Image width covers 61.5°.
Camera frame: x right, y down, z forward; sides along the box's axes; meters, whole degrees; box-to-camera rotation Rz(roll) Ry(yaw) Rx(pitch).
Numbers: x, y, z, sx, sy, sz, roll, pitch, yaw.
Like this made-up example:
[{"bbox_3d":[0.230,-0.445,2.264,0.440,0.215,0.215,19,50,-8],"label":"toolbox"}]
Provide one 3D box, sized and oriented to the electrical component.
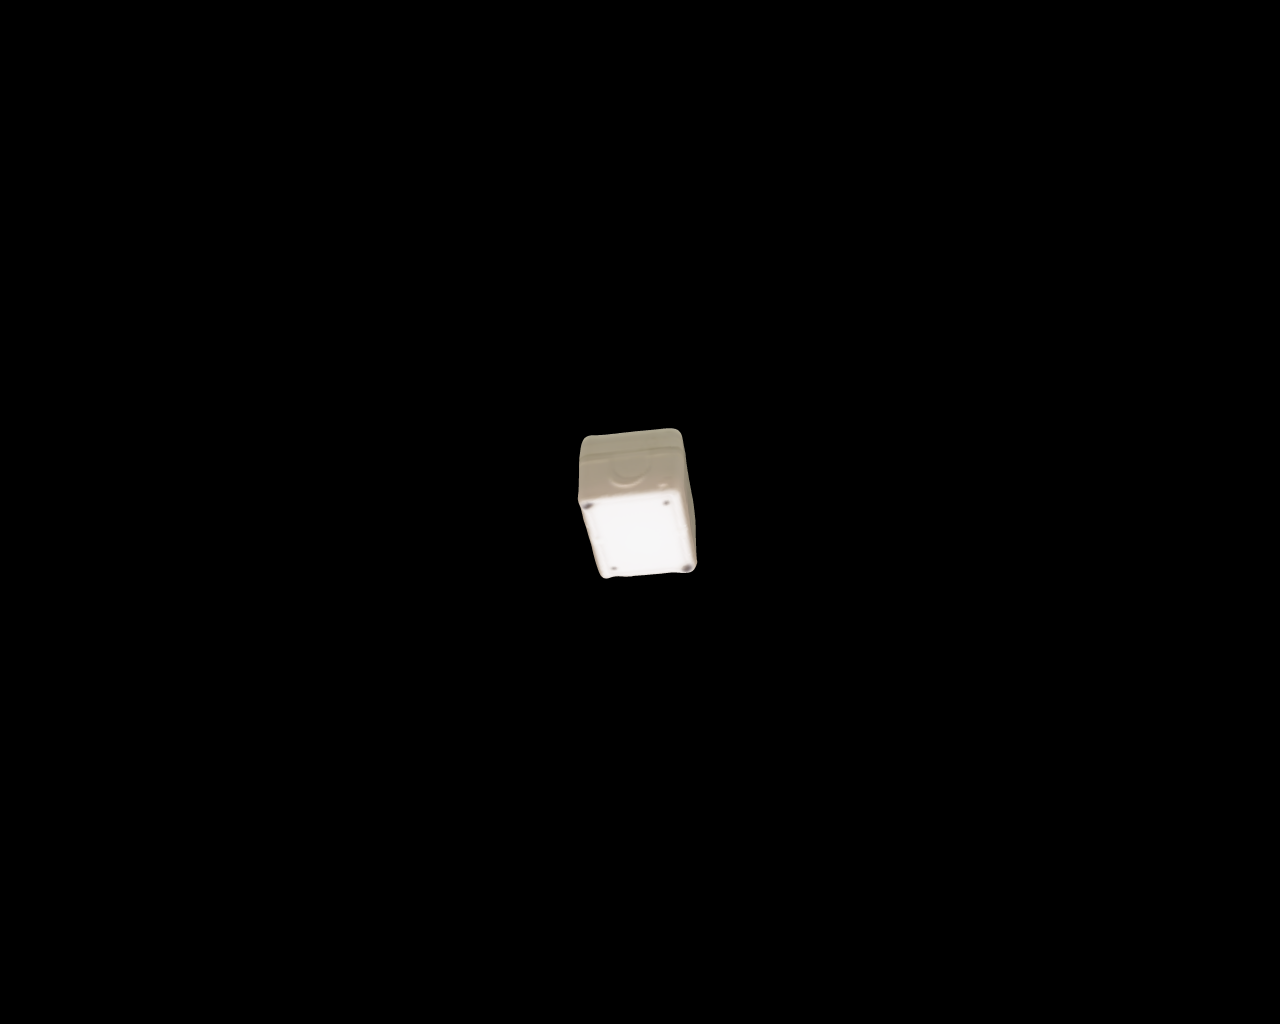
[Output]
[{"bbox_3d":[0.001,-0.003,0.650,0.062,0.061,0.096,-5,-40,6],"label":"electrical component"}]
